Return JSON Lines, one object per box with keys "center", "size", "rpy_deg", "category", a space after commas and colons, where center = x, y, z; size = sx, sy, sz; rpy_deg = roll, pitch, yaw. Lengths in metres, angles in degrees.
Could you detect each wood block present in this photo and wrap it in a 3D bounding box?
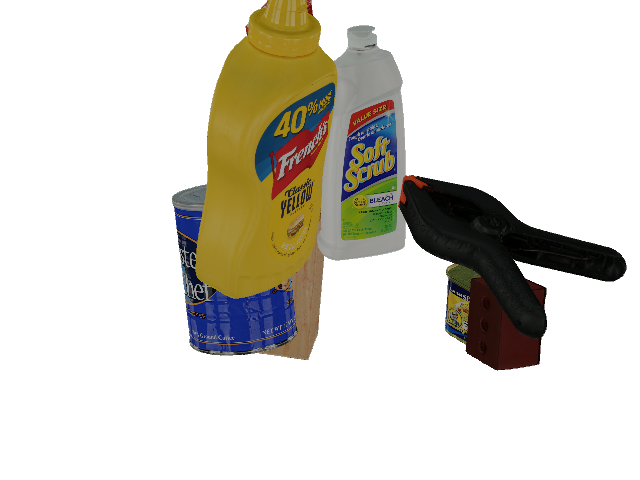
{"center": [-0.046, 0.051, 1.501], "size": [0.090, 0.206, 0.090], "rpy_deg": [7, 22, 6], "category": "wood block"}

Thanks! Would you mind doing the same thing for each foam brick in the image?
{"center": [0.173, 0.076, 1.002], "size": [0.051, 0.078, 0.053], "rpy_deg": [-7, 18, -28], "category": "foam brick"}

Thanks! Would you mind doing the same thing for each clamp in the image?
{"center": [0.133, 0.000, 0.774], "size": [0.120, 0.039, 0.172], "rpy_deg": [-14, 44, -39], "category": "clamp"}

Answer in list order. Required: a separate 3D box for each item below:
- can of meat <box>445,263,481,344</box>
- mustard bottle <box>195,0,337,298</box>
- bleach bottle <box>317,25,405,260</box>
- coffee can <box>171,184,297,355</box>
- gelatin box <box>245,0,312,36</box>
{"center": [0.194, 0.081, 1.252], "size": [0.057, 0.084, 0.102], "rpy_deg": [-23, 37, -34], "category": "can of meat"}
{"center": [-0.029, -0.063, 0.643], "size": [0.058, 0.192, 0.096], "rpy_deg": [28, 40, 25], "category": "mustard bottle"}
{"center": [0.042, -0.107, 1.168], "size": [0.102, 0.251, 0.068], "rpy_deg": [-8, 25, -10], "category": "bleach bottle"}
{"center": [-0.078, 0.023, 0.984], "size": [0.103, 0.140, 0.103], "rpy_deg": [-5, 14, 1], "category": "coffee can"}
{"center": [-0.035, -0.192, 1.009], "size": [0.030, 0.073, 0.089], "rpy_deg": [14, 46, 21], "category": "gelatin box"}
